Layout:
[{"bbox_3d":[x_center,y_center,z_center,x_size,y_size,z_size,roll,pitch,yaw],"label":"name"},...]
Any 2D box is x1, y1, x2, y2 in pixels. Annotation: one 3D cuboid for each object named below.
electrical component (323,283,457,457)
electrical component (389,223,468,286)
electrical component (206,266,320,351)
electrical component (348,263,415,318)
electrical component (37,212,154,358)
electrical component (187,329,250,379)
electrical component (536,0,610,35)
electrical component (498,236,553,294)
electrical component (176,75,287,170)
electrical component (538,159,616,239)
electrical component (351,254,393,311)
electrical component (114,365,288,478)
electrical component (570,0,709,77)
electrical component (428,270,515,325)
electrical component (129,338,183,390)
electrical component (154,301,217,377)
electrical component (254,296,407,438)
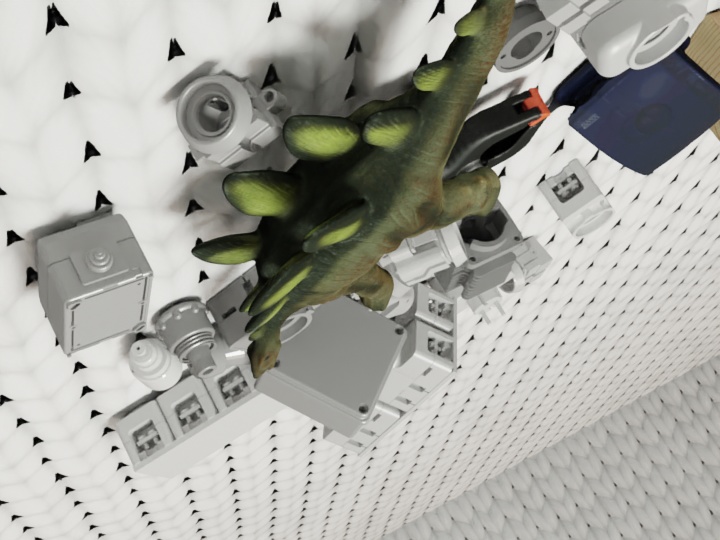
[{"bbox_3d":[0.028,0.109,1.180,0.060,0.105,0.186,26,132,-20],"label":"electrical component"},{"bbox_3d":[0.057,-0.023,0.921,0.057,0.058,0.078,-21,165,9],"label":"electrical component"},{"bbox_3d":[-0.079,0.030,0.940,0.089,0.055,0.050,-36,159,16],"label":"electrical component"},{"bbox_3d":[0.028,0.014,1.068,0.079,0.043,0.077,-41,157,27],"label":"electrical component"},{"bbox_3d":[-0.181,0.005,0.728,0.062,0.061,0.096,-21,158,-25],"label":"electrical component"},{"bbox_3d":[-0.129,0.072,0.986,0.055,0.045,0.045,-17,156,-33],"label":"electrical component"},{"bbox_3d":[0.152,-0.197,0.740,0.055,0.048,0.066,-32,161,26],"label":"electrical component"},{"bbox_3d":[0.185,-0.003,1.246,0.055,0.048,0.066,-30,161,-26],"label":"electrical component"},{"bbox_3d":[-0.082,-0.092,0.662,0.066,0.048,0.055,-35,167,13],"label":"electrical component"},{"bbox_3d":[0.232,-0.071,1.134,0.050,0.055,0.089,-35,159,13],"label":"electrical component"},{"bbox_3d":[0.000,0.000,0.947,0.066,0.076,0.047,-29,160,-3],"label":"electrical component"},{"bbox_3d":[-0.159,0.142,1.082,0.150,0.061,0.089,-32,160,4],"label":"electrical component"},{"bbox_3d":[0.212,-0.193,0.813,0.095,0.059,0.053,-32,160,3],"label":"electrical component"},{"bbox_3d":[0.134,0.025,1.195,0.083,0.075,0.047,-35,158,12],"label":"electrical component"},{"bbox_3d":[-0.181,0.078,0.932,0.040,0.040,0.078,-29,160,-4],"label":"electrical component"},{"bbox_3d":[-0.142,0.061,0.913,0.048,0.062,0.048,-27,160,-11],"label":"electrical component"},{"bbox_3d":[-0.027,0.082,1.003,0.108,0.109,0.056,-63,-178,-32],"label":"electrical component"}]
